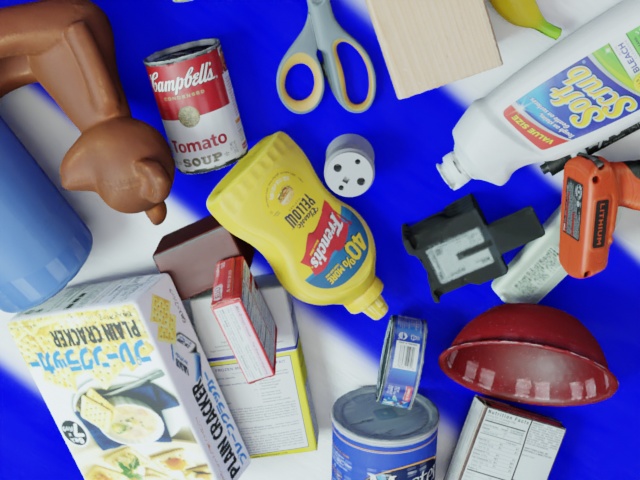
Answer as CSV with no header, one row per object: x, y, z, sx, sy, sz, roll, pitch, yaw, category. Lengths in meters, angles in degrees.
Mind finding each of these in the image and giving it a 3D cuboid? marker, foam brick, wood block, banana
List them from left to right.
-0.106,0.013,0.984,0.078,0.053,0.051,-23,108,12,foam brick
0.072,-0.231,0.862,0.091,0.090,0.206,-18,109,9,wood block
0.163,-0.262,0.877,0.069,0.037,0.198,-9,112,-11,banana
0.251,-0.091,0.945,0.121,0.020,0.020,-29,107,13,marker

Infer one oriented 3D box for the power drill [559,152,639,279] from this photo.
0.307,-0.010,0.937,0.187,0.057,0.184,-4,104,-11,power drill

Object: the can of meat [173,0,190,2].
-0.084,-0.249,0.880,0.102,0.057,0.084,-10,113,7,can of meat

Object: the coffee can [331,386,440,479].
0.061,0.227,1.031,0.103,0.103,0.140,1,111,2,coffee can

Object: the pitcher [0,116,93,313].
-0.317,-0.051,0.920,0.145,0.149,0.242,-39,119,-6,pitcher

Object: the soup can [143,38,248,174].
-0.106,-0.116,0.926,0.068,0.068,0.102,-12,111,7,soup can

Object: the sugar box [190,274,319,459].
-0.061,0.124,1.029,0.093,0.048,0.176,-8,107,5,sugar box

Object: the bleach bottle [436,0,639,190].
0.216,-0.116,0.915,0.251,0.068,0.102,-34,106,16,bleach bottle

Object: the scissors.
-0.017,-0.195,0.919,0.096,0.016,0.201,-23,108,10,scissors

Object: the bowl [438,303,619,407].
0.192,0.101,0.977,0.162,0.055,0.162,10,155,5,bowl

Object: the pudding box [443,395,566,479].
0.177,0.217,1.039,0.090,0.039,0.113,18,94,-12,pudding box

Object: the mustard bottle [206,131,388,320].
-0.006,0.001,0.960,0.191,0.058,0.096,47,65,-16,mustard bottle

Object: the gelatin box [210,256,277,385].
-0.067,0.069,0.939,0.030,0.073,0.089,-19,118,9,gelatin box

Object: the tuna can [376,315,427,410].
0.076,0.113,0.996,0.034,0.086,0.086,10,111,0,tuna can
